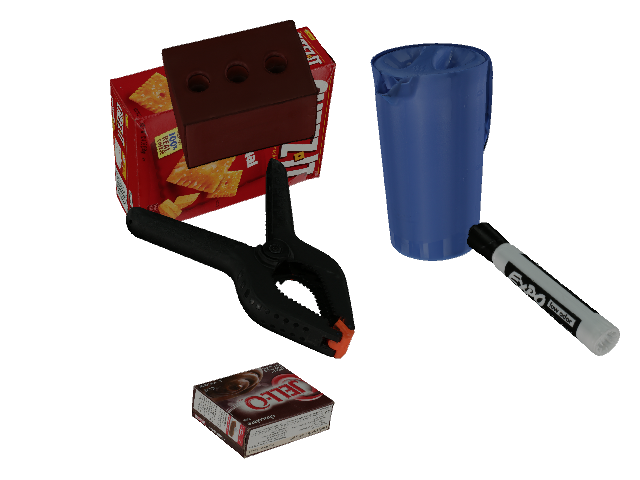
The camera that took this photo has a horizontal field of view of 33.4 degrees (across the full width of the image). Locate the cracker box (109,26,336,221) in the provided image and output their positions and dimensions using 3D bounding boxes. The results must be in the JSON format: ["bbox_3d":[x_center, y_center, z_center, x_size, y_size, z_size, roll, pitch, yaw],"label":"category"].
[{"bbox_3d":[-0.097,-0.108,1.070,0.213,0.072,0.164,-19,-35,-22],"label":"cracker box"}]

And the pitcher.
[{"bbox_3d":[0.139,-0.108,1.264,0.149,0.243,0.145,-4,25,1],"label":"pitcher"}]

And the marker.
[{"bbox_3d":[0.125,0.024,0.620,0.020,0.020,0.121,0,31,-35],"label":"marker"}]

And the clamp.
[{"bbox_3d":[-0.053,0.019,0.887,0.164,0.036,0.210,-17,54,-31],"label":"clamp"}]

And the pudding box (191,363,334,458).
[{"bbox_3d":[-0.057,0.166,1.054,0.113,0.039,0.090,-13,29,-40],"label":"pudding box"}]

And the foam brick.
[{"bbox_3d":[-0.046,-0.082,0.603,0.078,0.053,0.051,-15,-21,-7],"label":"foam brick"}]
